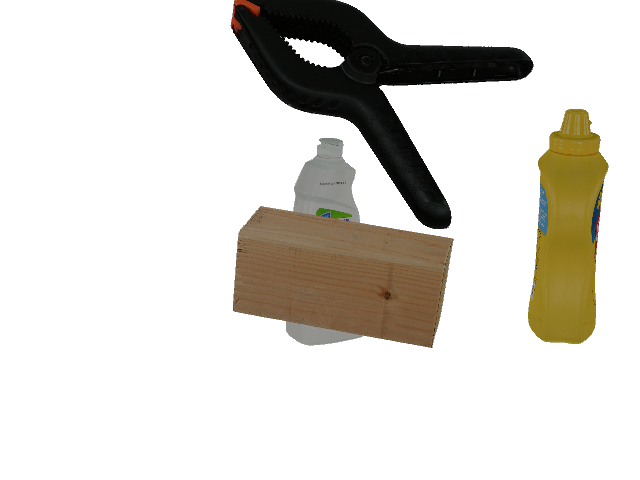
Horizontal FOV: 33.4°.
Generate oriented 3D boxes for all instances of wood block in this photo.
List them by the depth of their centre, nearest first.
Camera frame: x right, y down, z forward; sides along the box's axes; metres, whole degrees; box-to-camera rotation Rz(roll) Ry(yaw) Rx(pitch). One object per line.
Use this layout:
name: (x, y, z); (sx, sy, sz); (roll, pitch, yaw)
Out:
wood block: (0.023, 0.035, 1.090); (0.206, 0.091, 0.090); (10, 22, 9)

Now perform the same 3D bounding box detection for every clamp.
clamp: (0.029, -0.104, 0.727); (0.210, 0.164, 0.036); (22, -32, 2)

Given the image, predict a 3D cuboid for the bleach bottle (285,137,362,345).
bleach bottle: (0.012, -0.001, 1.311); (0.102, 0.251, 0.068); (-7, 20, -31)

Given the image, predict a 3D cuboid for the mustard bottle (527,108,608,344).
mustard bottle: (0.210, -0.016, 0.906); (0.058, 0.192, 0.096); (4, 19, 13)
